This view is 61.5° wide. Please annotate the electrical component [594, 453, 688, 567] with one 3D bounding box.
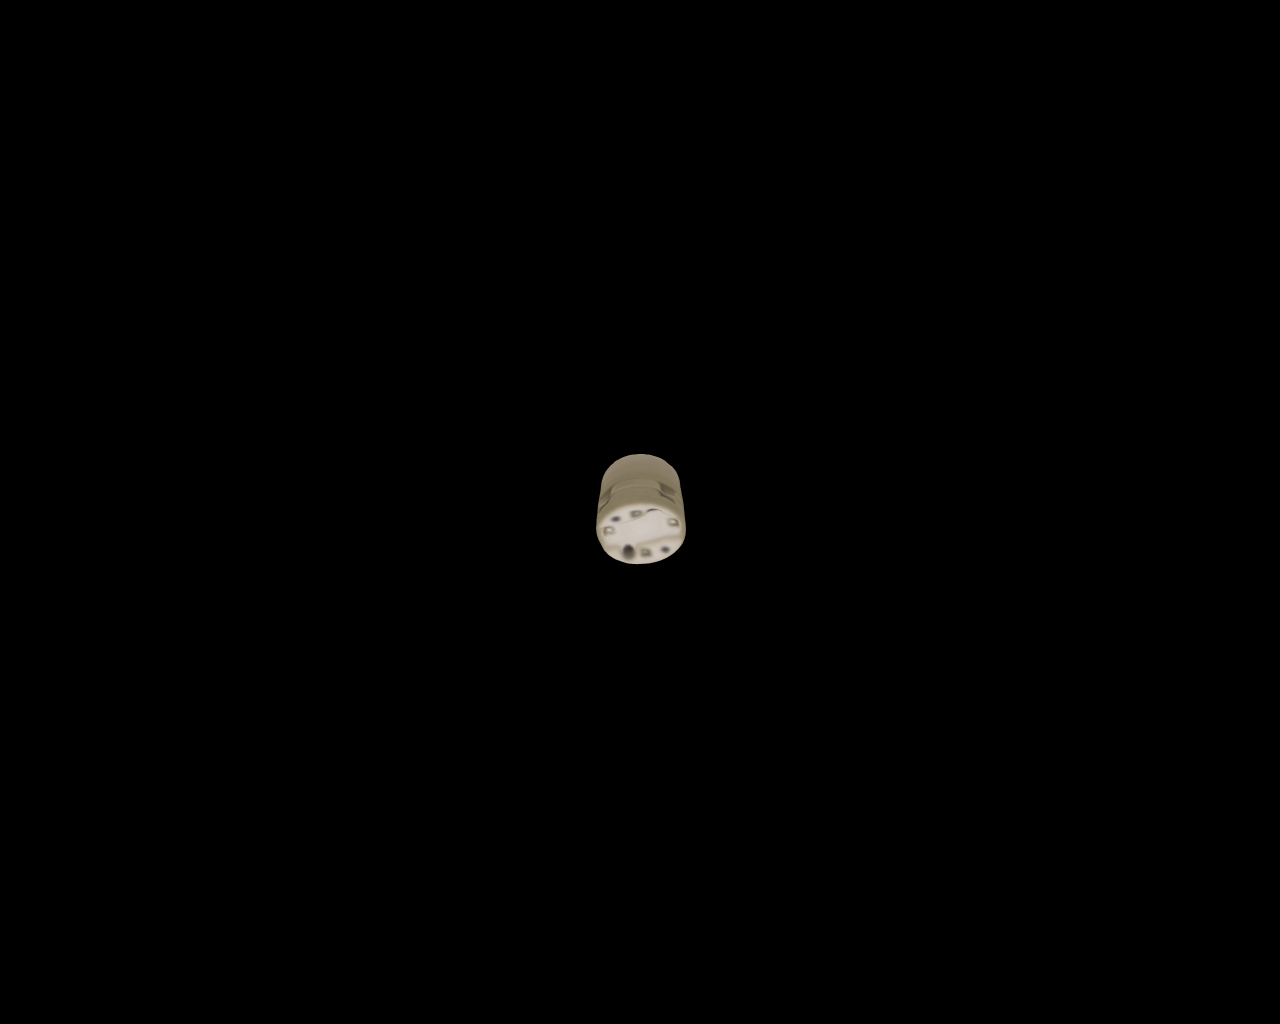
[{"bbox_3d":[0.001,-0.003,0.650,0.055,0.055,0.047,0,45,0],"label":"electrical component"}]
